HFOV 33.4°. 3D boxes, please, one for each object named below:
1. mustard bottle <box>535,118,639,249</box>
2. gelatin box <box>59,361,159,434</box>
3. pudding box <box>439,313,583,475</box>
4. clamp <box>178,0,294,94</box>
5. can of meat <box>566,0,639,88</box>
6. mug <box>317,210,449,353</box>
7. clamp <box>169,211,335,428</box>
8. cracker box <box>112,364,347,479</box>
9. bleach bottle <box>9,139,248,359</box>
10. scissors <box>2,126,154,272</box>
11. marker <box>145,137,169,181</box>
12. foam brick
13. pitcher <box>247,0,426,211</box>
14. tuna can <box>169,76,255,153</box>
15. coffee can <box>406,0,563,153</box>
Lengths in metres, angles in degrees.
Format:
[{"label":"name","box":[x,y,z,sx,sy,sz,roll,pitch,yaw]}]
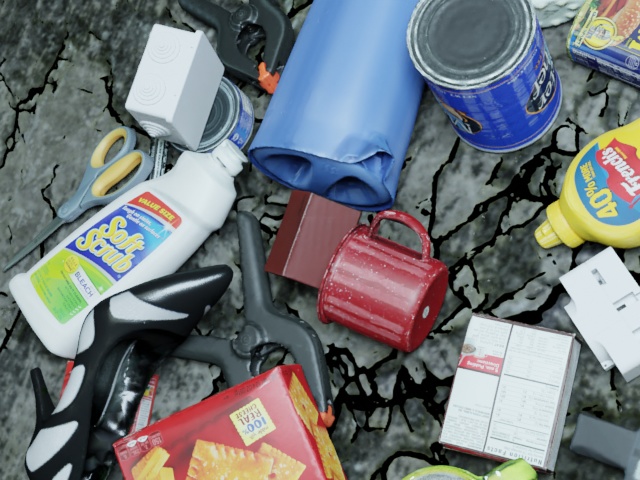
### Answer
[{"label":"mustard bottle","box":[0.251,-0.049,0.841,0.192,0.058,0.096,-36,54,29]},{"label":"gelatin box","box":[-0.200,0.154,0.989,0.089,0.030,0.073,5,76,23]},{"label":"pudding box","box":[0.153,0.122,0.855,0.090,0.039,0.113,11,80,23]},{"label":"clamp","box":[-0.063,-0.220,1.043,0.120,0.039,0.171,-37,59,12]},{"label":"can of meat","box":[0.267,-0.182,0.894,0.084,0.057,0.102,30,87,29]},{"label":"mug","box":[0.058,0.032,0.887,0.082,0.093,0.117,23,111,21]},{"label":"clamp","box":[-0.069,0.096,0.951,0.164,0.036,0.210,-42,64,6]},{"label":"cracker box","box":[-0.055,0.230,0.865,0.164,0.072,0.214,-25,78,13]},{"label":"bleach bottle","box":[-0.170,-0.004,0.995,0.251,0.068,0.103,-43,66,10]},{"label":"scissors","box":[-0.247,-0.047,1.076,0.202,0.016,0.096,-27,49,24]},{"label":"marker","box":[-0.161,-0.073,1.050,0.020,0.020,0.121,-1,74,21]},{"label":"foam brick","box":[-0.006,0.001,0.924,0.078,0.051,0.053,-70,21,-2]},{"label":"pitcher","box":[0.029,-0.157,0.949,0.149,0.145,0.243,16,77,13]},{"label":"tuna can","box":[-0.109,-0.117,1.034,0.086,0.033,0.086,-6,72,20]},{"label":"coffee can","box":[0.139,-0.144,0.885,0.103,0.140,0.103,-6,72,19]}]
